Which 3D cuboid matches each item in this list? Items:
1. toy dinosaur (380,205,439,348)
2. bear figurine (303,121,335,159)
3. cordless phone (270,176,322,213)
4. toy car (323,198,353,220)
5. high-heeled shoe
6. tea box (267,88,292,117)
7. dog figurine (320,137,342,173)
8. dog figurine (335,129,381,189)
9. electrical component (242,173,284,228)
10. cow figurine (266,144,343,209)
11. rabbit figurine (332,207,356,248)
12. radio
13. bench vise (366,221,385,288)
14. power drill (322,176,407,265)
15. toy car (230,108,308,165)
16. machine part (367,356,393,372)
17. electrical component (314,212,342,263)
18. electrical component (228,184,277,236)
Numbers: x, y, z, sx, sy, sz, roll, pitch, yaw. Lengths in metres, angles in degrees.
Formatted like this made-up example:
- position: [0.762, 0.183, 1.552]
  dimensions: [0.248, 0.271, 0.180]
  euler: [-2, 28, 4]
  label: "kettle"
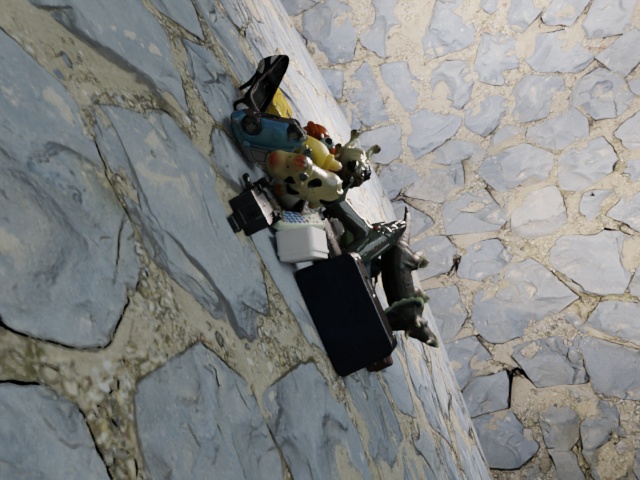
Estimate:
- position: [0.212, 0.087, 1.409]
  dimensions: [0.192, 0.131, 0.404]
  euler: [25, 55, -66]
  label: "toy dinosaur"
- position: [-0.021, -0.252, 1.485]
  dimensions: [0.120, 0.132, 0.196]
  euler: [60, 12, -24]
  label: "bear figurine"
- position: [-0.060, -0.077, 1.177]
  dimensions: [0.146, 0.089, 0.184]
  euler: [55, 36, -39]
  label: "cordless phone"
- position: [0.022, -0.131, 1.546]
  dimensions: [0.202, 0.089, 0.053]
  euler: [51, 19, -42]
  label: "toy car"
- position: [-0.119, -0.333, 1.230]
  dimensions: [0.086, 0.145, 0.249]
  euler: [50, 18, -46]
  label: "high-heeled shoe"
- position: [-0.121, -0.326, 1.380]
  dimensions: [0.098, 0.068, 0.170]
  euler: [57, 14, -30]
  label: "tea box"
- position: [-0.029, -0.149, 1.375]
  dimensions: [0.219, 0.191, 0.108]
  euler: [110, -37, -57]
  label: "dog figurine"
- position: [0.074, -0.185, 1.462]
  dimensions: [0.121, 0.172, 0.190]
  euler: [26, 45, -3]
  label: "dog figurine"
- position: [-0.107, -0.077, 1.028]
  dimensions: [0.102, 0.045, 0.078]
  euler: [70, 12, 21]
  label: "electrical component"
- position: [-0.030, -0.124, 1.080]
  dimensions: [0.194, 0.127, 0.085]
  euler: [22, 69, -44]
  label: "cow figurine"
- position: [0.101, -0.013, 1.664]
  dimensions: [0.159, 0.121, 0.170]
  euler: [58, -5, 0]
  label: "rabbit figurine"
- position: [0.055, 0.142, 1.078]
  dimensions: [0.229, 0.131, 0.073]
  euler: [66, 15, 4]
  label: "radio"
- position: [0.110, 0.044, 1.462]
  dimensions: [0.223, 0.129, 0.240]
  euler: [60, 29, -54]
  label: "bench vise"
- position: [0.103, -0.051, 1.330]
  dimensions: [0.232, 0.086, 0.207]
  euler: [-43, 105, -39]
  label: "power drill"
- position: [-0.111, -0.207, 1.108]
  dimensions: [0.109, 0.162, 0.102]
  euler: [-106, -150, -63]
  label: "toy car"
- position: [0.128, 0.246, 1.351]
  dimensions: [0.179, 0.056, 0.179]
  euler: [59, 13, -24]
  label: "machine part"
- position: [-0.003, -0.004, 1.286]
  dimensions: [0.134, 0.058, 0.115]
  euler: [65, 11, -2]
  label: "electrical component"
- position: [-0.120, -0.050, 0.928]
  dimensions: [0.074, 0.048, 0.119]
  euler: [63, 12, -7]
  label: "electrical component"
